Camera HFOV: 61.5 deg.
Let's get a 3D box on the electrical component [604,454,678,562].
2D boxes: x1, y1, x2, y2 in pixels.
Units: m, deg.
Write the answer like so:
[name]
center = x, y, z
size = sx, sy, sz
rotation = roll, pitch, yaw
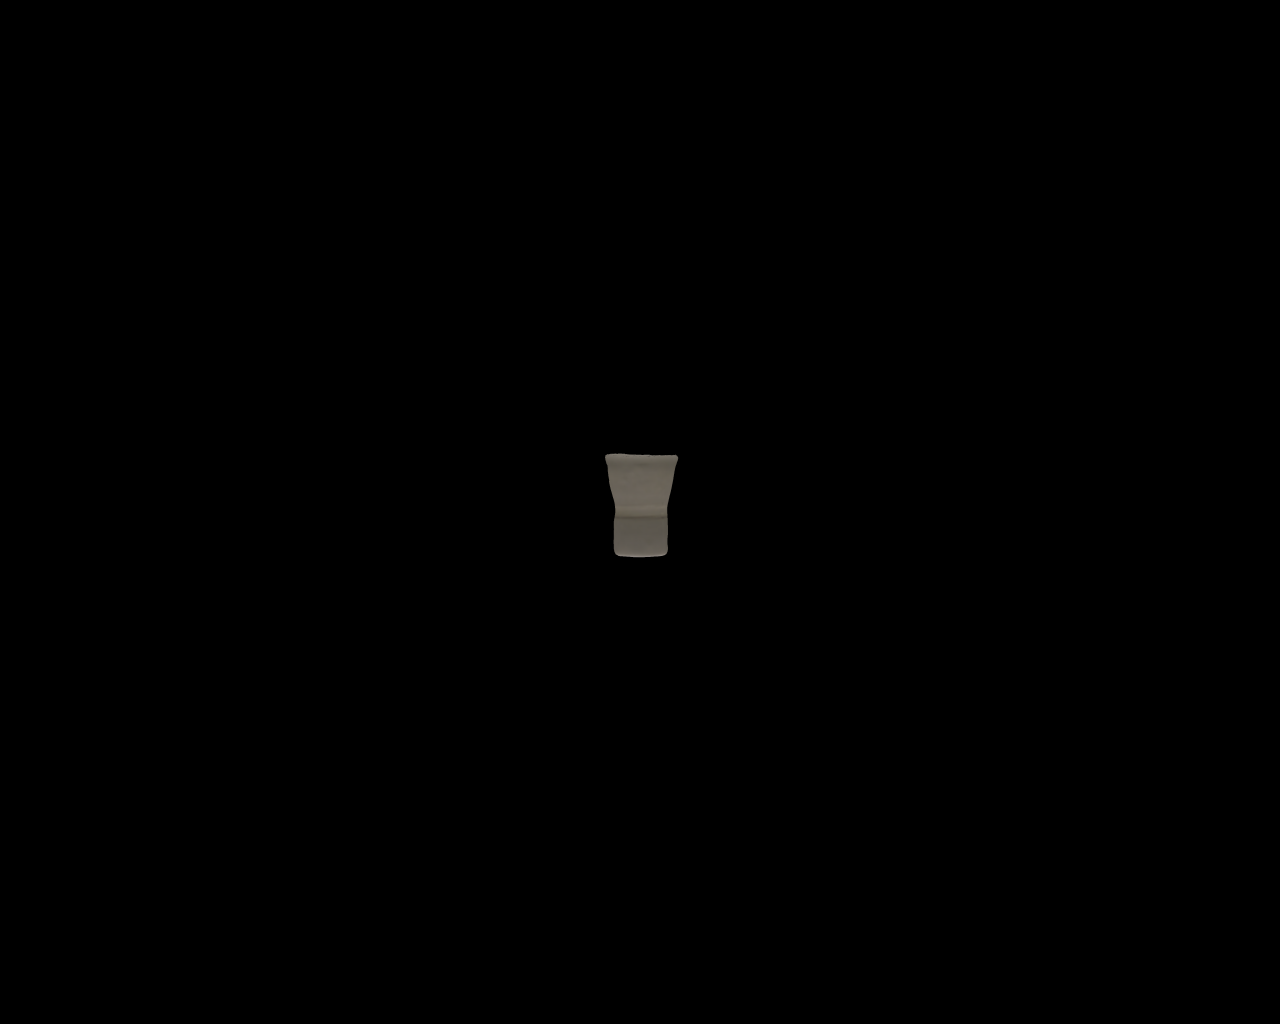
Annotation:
[electrical component]
center = 0.001, -0.003, 0.650
size = 0.044, 0.065, 0.044
rotation = 0, 2, 0
